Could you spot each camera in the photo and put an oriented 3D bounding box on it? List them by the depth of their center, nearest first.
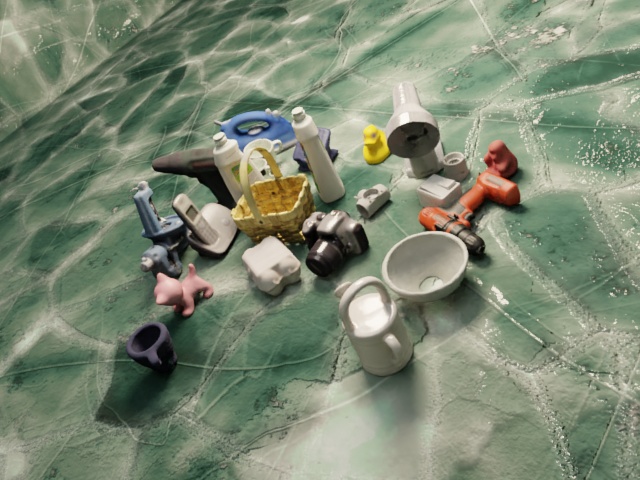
[{"bbox_3d":[0.012,0.004,1.258,0.142,0.101,0.137,11,51,37],"label":"camera"}]

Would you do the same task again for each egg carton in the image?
[{"bbox_3d":[-0.111,0.057,1.290,0.107,0.070,0.149,-34,39,-11],"label":"egg carton"}]

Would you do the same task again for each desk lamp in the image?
[{"bbox_3d":[0.220,-0.250,1.343,0.117,0.214,0.203,-14,40,15],"label":"desk lamp"}]

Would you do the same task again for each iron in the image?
[{"bbox_3d":[-0.185,-0.329,1.711,0.258,0.142,0.118,-14,40,14],"label":"iron"}]

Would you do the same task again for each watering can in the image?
[{"bbox_3d":[0.083,0.138,0.992,0.172,0.194,0.101,16,54,40],"label":"watering can"}]

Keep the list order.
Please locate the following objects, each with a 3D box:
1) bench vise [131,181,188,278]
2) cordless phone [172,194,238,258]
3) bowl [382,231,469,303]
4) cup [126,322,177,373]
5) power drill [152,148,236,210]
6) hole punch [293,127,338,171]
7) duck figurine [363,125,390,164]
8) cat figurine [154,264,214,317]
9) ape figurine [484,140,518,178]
[{"bbox_3d":[-0.396,-0.025,1.416,0.121,0.220,0.207,-20,39,7],"label":"bench vise"},{"bbox_3d":[-0.287,-0.060,1.425,0.094,0.185,0.147,-5,43,24],"label":"cordless phone"},{"bbox_3d":[0.208,0.064,1.105,0.167,0.075,0.167,-15,40,13],"label":"bowl"},{"bbox_3d":[-0.334,0.239,1.183,0.092,0.095,0.117,-34,39,-10],"label":"cup"},{"bbox_3d":[-0.301,-0.155,1.522,0.229,0.209,0.075,-14,40,14],"label":"power drill"},{"bbox_3d":[-0.016,-0.248,1.568,0.108,0.091,0.101,6,48,33],"label":"hole punch"},{"bbox_3d":[0.142,-0.263,1.504,0.077,0.086,0.104,-1,44,27],"label":"duck figurine"},{"bbox_3d":[-0.321,0.111,1.303,0.067,0.118,0.128,17,55,41],"label":"cat figurine"},{"bbox_3d":[0.396,-0.181,1.269,0.076,0.092,0.078,-13,40,15],"label":"ape figurine"}]
